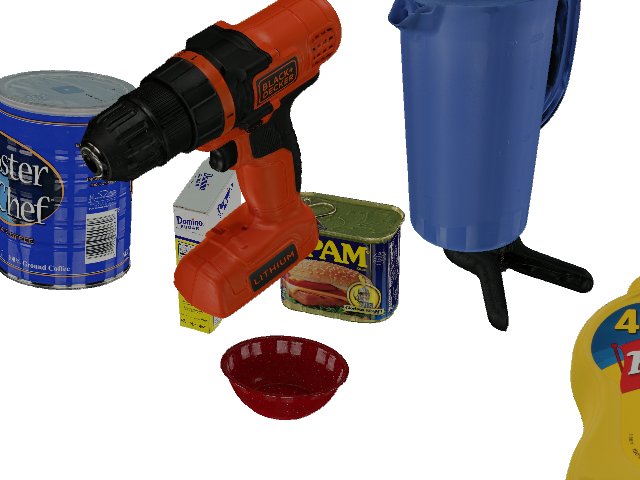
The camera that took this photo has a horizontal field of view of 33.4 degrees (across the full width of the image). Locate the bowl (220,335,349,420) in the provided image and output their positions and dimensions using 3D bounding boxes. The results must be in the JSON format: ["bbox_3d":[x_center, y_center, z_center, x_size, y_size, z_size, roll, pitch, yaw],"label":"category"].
[{"bbox_3d":[-0.046,0.179,1.345,0.162,0.055,0.162,3,22,-2],"label":"bowl"}]

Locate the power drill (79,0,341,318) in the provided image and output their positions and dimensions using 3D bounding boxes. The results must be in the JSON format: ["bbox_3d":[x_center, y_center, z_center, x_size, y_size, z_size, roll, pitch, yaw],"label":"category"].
[{"bbox_3d":[-0.059,-0.040,0.651,0.057,0.188,0.184,35,55,28],"label":"power drill"}]

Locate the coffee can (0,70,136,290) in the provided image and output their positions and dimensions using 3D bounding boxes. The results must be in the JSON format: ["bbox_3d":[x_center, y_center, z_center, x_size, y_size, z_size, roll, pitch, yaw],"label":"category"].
[{"bbox_3d":[-0.191,-0.047,0.803,0.103,0.140,0.103,5,22,-2],"label":"coffee can"}]

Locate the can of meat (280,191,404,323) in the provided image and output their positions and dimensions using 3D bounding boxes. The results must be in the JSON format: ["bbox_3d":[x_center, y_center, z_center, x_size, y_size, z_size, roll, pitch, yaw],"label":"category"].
[{"bbox_3d":[0.015,0.015,0.862,0.102,0.084,0.057,10,32,19],"label":"can of meat"}]

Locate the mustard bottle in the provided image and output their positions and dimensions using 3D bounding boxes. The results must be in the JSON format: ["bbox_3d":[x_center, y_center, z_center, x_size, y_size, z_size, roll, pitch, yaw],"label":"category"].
[{"bbox_3d":[0.175,0.079,0.538,0.096,0.058,0.191,6,41,12],"label":"mustard bottle"}]

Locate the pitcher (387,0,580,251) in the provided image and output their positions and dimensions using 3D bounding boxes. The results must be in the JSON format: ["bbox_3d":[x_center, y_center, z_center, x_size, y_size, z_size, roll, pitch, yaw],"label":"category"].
[{"bbox_3d":[0.142,-0.119,0.932,0.149,0.243,0.145,6,33,13],"label":"pitcher"}]

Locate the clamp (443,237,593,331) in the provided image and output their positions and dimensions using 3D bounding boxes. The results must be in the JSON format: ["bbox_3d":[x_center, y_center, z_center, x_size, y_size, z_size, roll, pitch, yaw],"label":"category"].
[{"bbox_3d":[0.187,0.016,1.068,0.120,0.039,0.171,-10,45,-22],"label":"clamp"}]

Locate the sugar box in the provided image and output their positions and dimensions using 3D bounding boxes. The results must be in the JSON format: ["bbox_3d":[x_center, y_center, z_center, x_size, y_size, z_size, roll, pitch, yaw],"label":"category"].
[{"bbox_3d":[-0.120,0.006,1.149,0.048,0.176,0.093,13,42,14],"label":"sugar box"}]
